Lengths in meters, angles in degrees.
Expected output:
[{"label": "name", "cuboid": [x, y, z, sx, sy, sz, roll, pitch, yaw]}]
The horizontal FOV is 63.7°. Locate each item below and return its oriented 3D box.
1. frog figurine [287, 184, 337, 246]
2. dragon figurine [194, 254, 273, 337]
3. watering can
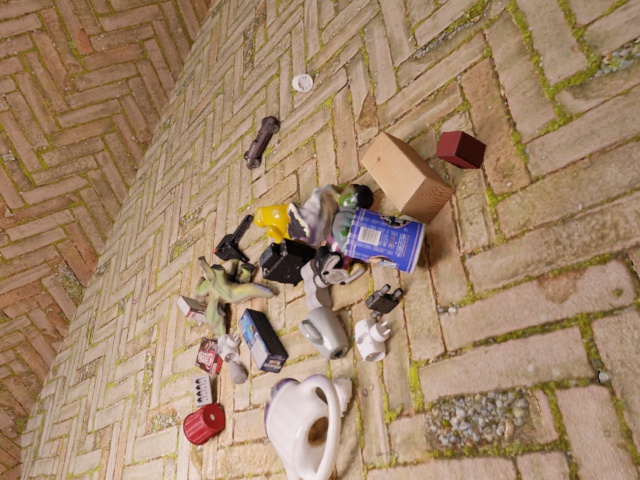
[{"label": "frog figurine", "cuboid": [0.004, -0.065, 1.295, 0.124, 0.161, 0.134, 26, 137, 46]}, {"label": "dragon figurine", "cuboid": [-0.280, 0.184, 1.567, 0.414, 0.122, 0.240, 28, 114, 47]}, {"label": "watering can", "cuboid": [-0.045, 0.441, 1.083, 0.225, 0.103, 0.347, 17, 95, 57]}]
